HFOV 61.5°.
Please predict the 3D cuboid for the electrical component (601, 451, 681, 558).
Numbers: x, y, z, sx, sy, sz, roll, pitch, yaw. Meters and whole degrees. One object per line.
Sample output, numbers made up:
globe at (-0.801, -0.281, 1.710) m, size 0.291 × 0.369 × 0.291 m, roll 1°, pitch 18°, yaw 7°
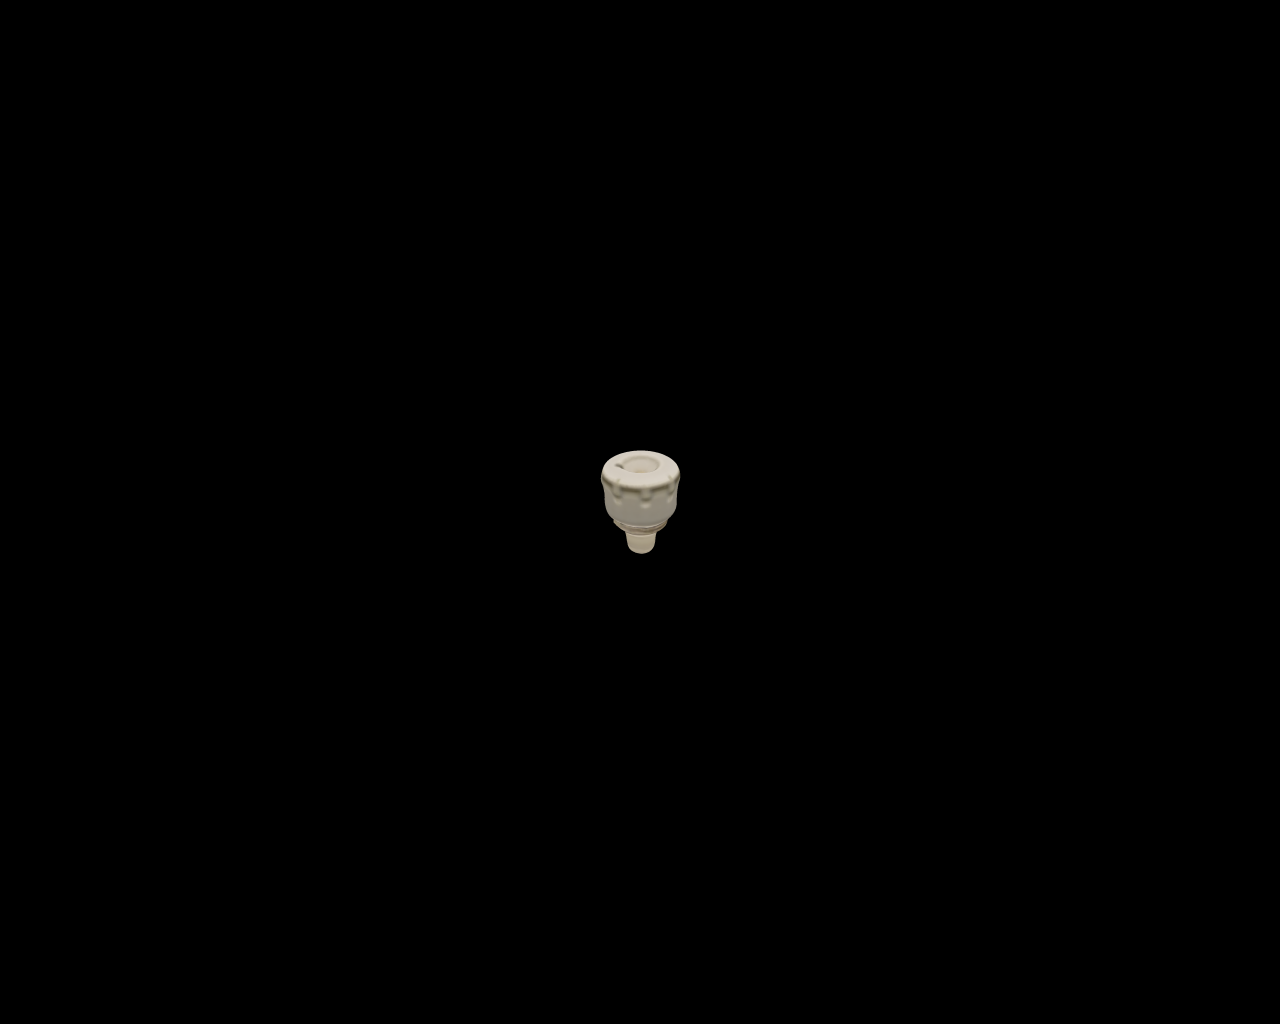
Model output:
electrical component at (0.001, -0.003, 0.650) m, size 0.048 × 0.062 × 0.048 m, roll 0°, pitch 30°, yaw 0°
